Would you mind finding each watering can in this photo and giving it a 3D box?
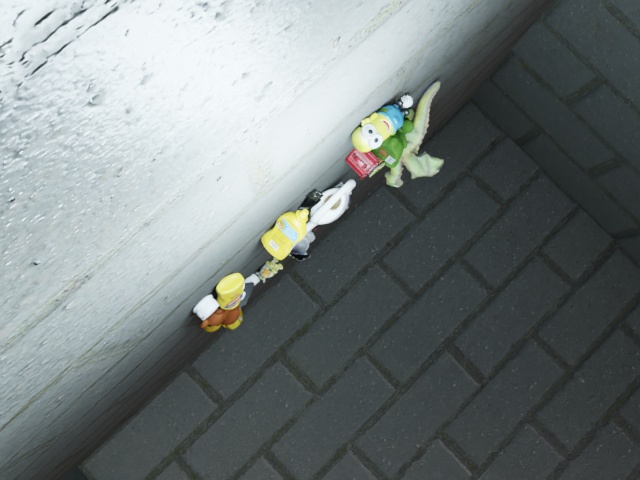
[{"bbox_3d":[0.006,-0.094,1.877,0.345,0.104,0.225,-45,177,10],"label":"watering can"}]

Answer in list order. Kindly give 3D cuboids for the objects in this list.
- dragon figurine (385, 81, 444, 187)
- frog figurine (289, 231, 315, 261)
[{"bbox_3d":[0.345,-0.337,1.824,0.124,0.244,0.403,-31,170,-49],"label":"dragon figurine"},{"bbox_3d":[-0.086,0.003,2.326,0.135,0.123,0.162,104,-4,-67],"label":"frog figurine"}]
